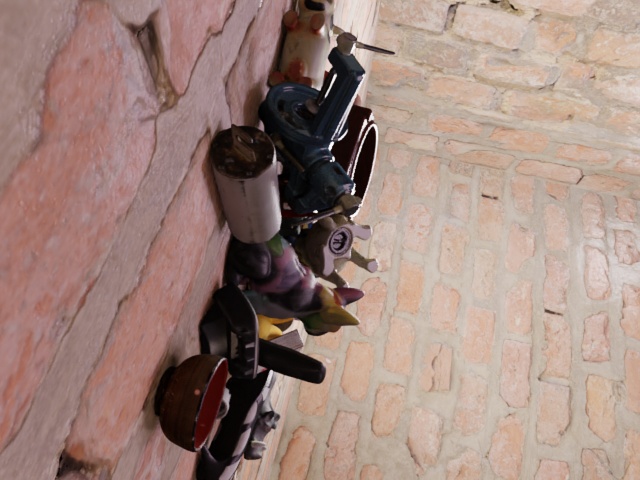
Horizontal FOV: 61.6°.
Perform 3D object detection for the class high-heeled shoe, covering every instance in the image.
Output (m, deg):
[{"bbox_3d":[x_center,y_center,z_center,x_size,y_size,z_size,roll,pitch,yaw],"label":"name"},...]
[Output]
[{"bbox_3d":[-0.139,0.340,0.985,0.249,0.086,0.145,-45,133,-41],"label":"high-heeled shoe"}]

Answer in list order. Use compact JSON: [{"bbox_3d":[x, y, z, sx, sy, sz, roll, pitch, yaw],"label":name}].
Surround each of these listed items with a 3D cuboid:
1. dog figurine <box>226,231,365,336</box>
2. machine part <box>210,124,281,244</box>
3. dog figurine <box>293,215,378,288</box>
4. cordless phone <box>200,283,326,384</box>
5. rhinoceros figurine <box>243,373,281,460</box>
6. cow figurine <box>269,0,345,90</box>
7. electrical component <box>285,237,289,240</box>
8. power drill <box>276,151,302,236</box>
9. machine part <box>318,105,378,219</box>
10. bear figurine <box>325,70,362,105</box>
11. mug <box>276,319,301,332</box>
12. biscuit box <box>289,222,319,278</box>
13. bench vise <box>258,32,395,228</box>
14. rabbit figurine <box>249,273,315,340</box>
[{"bbox_3d":[-0.034,0.069,0.857,0.108,0.219,0.191,-76,177,-55],"label":"dog figurine"},{"bbox_3d":[-0.090,-0.064,0.680,0.243,0.079,0.079,91,13,-64],"label":"machine part"},{"bbox_3d":[-0.004,0.000,1.001,0.121,0.191,0.172,-30,125,-26],"label":"dog figurine"},{"bbox_3d":[-0.076,0.152,0.787,0.089,0.184,0.146,-65,168,-48],"label":"cordless phone"},{"bbox_3d":[-0.133,0.339,1.079,0.073,0.112,0.190,100,-3,-56],"label":"rhinoceros figurine"},{"bbox_3d":[-0.015,-0.308,0.855,0.127,0.086,0.194,31,70,-79],"label":"cow figurine"},{"bbox_3d":[-0.051,-0.055,1.294,0.114,0.058,0.134,94,9,-51],"label":"electrical component"},{"bbox_3d":[-0.060,-0.114,0.975,0.232,0.086,0.207,-69,164,-61],"label":"power drill"},{"bbox_3d":[0.043,-0.137,1.005,0.201,0.087,0.201,55,50,-72],"label":"machine part"},{"bbox_3d":[-0.004,-0.241,1.124,0.196,0.120,0.132,-53,-136,10],"label":"bear figurine"},{"bbox_3d":[-0.086,0.146,1.178,0.107,0.110,0.080,-107,-158,-72],"label":"mug"},{"bbox_3d":[-0.036,-0.003,1.181,0.063,0.059,0.202,-104,-179,-53],"label":"biscuit box"},{"bbox_3d":[0.003,-0.152,0.715,0.224,0.129,0.240,64,-37,30],"label":"bench vise"},{"bbox_3d":[-0.106,0.126,0.986,0.173,0.122,0.162,-53,169,-43],"label":"rabbit figurine"}]
